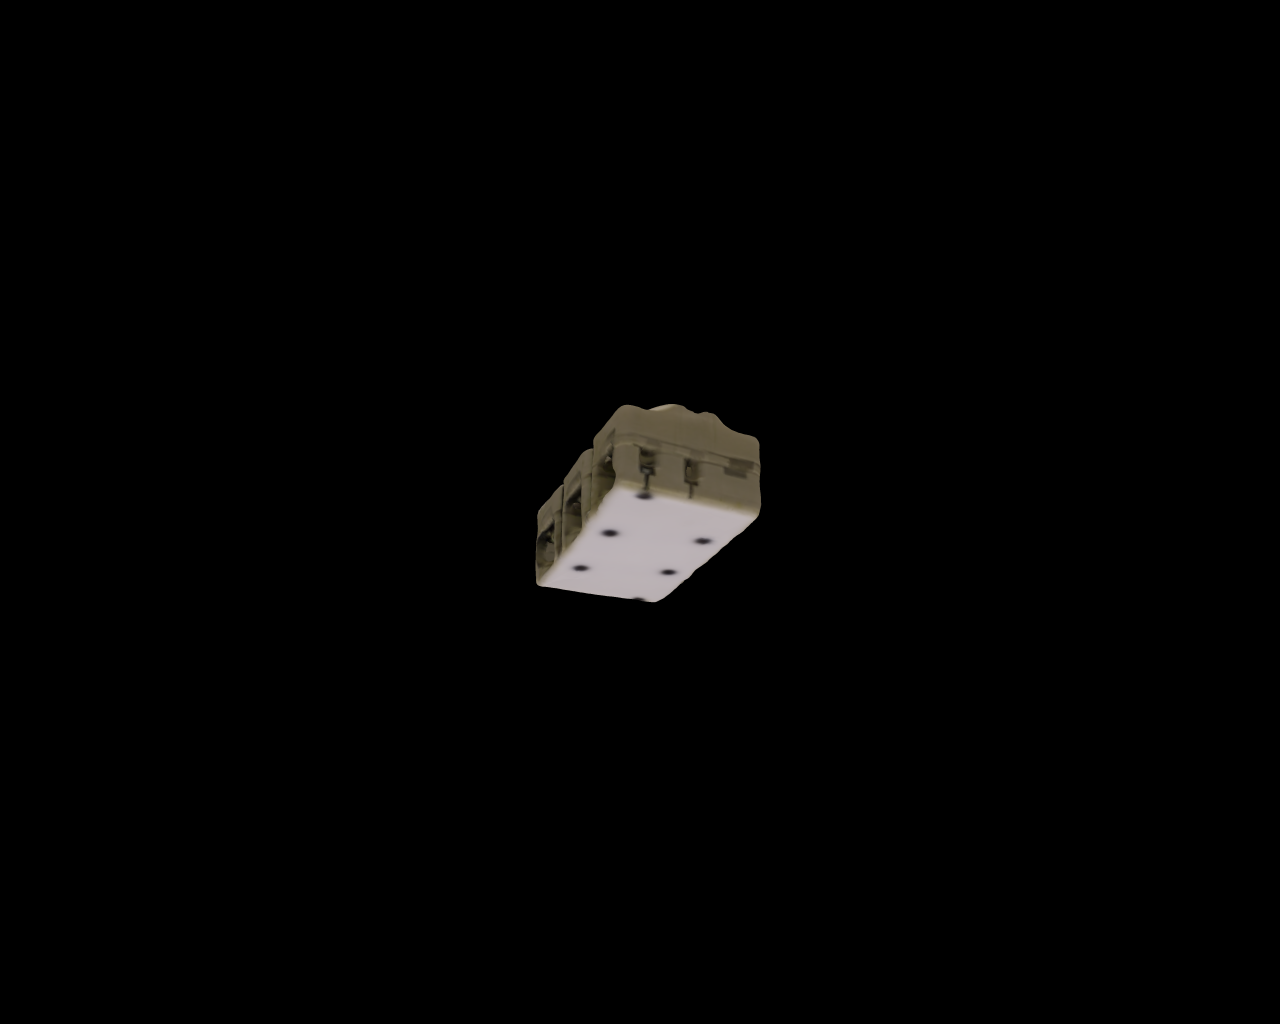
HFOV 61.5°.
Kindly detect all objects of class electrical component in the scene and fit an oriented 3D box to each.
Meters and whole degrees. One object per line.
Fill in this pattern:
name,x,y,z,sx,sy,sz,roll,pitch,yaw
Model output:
electrical component,0.001,-0.003,0.650,0.089,0.062,0.150,11,-29,-21
